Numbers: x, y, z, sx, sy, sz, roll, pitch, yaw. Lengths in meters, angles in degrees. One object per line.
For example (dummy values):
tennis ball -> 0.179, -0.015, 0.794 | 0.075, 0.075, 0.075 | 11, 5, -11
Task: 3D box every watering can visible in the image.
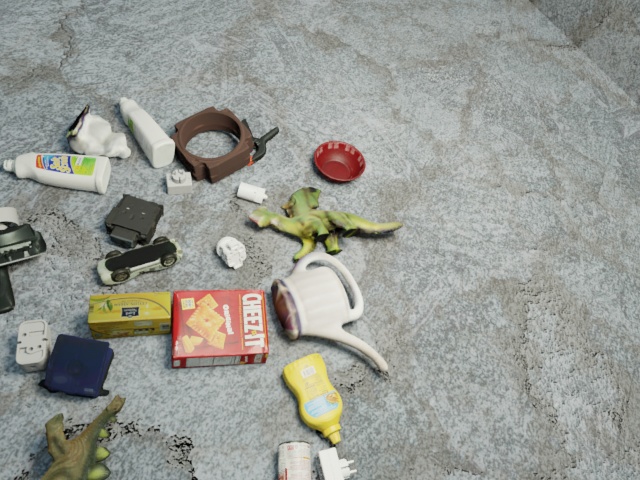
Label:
watering can -> 0.013, 0.181, 1.245 | 0.225, 0.354, 0.101 | -13, -31, -22

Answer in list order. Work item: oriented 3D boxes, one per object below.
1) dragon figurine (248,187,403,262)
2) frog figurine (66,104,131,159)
dragon figurine -> 0.004, -0.072, 1.433 | 0.412, 0.248, 0.119 | -11, -39, -23
frog figurine -> -0.610, -0.277, 1.434 | 0.121, 0.141, 0.157 | -39, -52, 20
